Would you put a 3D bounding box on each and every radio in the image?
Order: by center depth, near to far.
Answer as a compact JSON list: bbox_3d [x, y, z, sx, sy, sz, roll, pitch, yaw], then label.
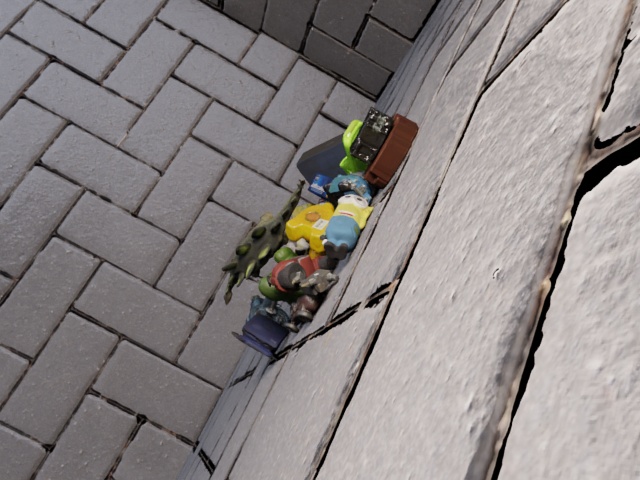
[{"bbox_3d":[0.058,-0.229,1.580,0.230,0.131,0.073,-20,27,32],"label":"radio"}]

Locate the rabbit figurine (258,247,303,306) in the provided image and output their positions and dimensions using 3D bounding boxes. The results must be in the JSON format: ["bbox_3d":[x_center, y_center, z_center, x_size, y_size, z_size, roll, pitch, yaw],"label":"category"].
[{"bbox_3d":[-0.089,0.120,1.401,0.170,0.159,0.121,-31,-27,-59],"label":"rabbit figurine"}]

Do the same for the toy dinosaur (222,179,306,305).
[{"bbox_3d":[-0.155,0.009,1.451,0.471,0.105,0.198,-56,1,22],"label":"toy dinosaur"}]

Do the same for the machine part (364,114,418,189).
[{"bbox_3d":[0.159,-0.202,1.229,0.179,0.056,0.179,-62,4,8],"label":"machine part"}]

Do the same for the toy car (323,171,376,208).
[{"bbox_3d":[0.085,-0.124,1.322,0.103,0.109,0.162,-43,9,-17],"label":"toy car"}]

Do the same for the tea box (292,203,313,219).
[{"bbox_3d":[-0.028,-0.048,1.720,0.169,0.068,0.098,32,-136,-70],"label":"tea box"}]

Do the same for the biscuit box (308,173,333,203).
[{"bbox_3d":[0.045,-0.131,1.489,0.062,0.059,0.203,-61,34,0],"label":"biscuit box"}]

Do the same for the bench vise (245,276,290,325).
[{"bbox_3d":[-0.152,0.202,1.608,0.224,0.129,0.240,-100,27,-57],"label":"bench vise"}]

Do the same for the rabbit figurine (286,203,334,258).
[{"bbox_3d":[-0.003,-0.004,1.391,0.162,0.122,0.173,-55,-34,-42],"label":"rabbit figurine"}]

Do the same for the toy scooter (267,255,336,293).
[{"bbox_3d":[-0.061,0.077,1.279,0.184,0.075,0.135,-19,7,-43],"label":"toy scooter"}]

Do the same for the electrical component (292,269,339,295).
[{"bbox_3d":[-0.014,0.087,1.157,0.078,0.045,0.102,-38,18,-18],"label":"electrical component"}]

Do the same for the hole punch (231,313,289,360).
[{"bbox_3d":[-0.152,0.257,1.445,0.092,0.142,0.115,-57,-8,-6],"label":"hole punch"}]

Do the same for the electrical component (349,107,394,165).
[{"bbox_3d":[0.116,-0.240,1.229,0.115,0.058,0.134,-60,6,15],"label":"electrical component"}]

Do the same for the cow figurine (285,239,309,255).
[{"bbox_3d":[-0.052,0.088,1.520,0.098,0.068,0.167,36,131,49],"label":"cow figurine"}]

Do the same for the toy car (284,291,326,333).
[{"bbox_3d":[-0.041,0.160,1.261,0.089,0.053,0.202,-66,7,-24],"label":"toy car"}]

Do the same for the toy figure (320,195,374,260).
[{"bbox_3d":[0.053,-0.028,1.181,0.089,0.082,0.180,-54,10,46],"label":"toy figure"}]
